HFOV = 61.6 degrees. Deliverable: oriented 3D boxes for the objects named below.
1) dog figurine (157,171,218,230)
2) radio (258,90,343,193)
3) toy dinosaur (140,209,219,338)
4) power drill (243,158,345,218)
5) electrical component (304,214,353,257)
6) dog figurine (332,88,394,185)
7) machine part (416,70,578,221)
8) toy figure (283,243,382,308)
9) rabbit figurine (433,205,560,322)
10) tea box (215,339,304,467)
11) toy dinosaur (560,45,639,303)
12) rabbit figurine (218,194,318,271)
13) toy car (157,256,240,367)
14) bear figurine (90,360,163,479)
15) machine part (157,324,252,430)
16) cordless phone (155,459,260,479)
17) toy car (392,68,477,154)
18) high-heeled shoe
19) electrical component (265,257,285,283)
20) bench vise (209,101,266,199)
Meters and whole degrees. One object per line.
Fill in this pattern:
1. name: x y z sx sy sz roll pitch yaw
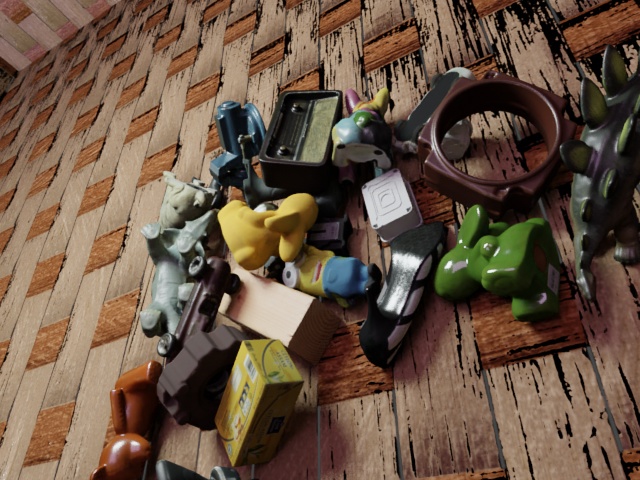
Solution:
1. dog figurine: -0.315 -0.039 1.201 0.190 0.121 0.172 -70 23 8
2. radio: -0.032 -0.196 1.031 0.131 0.073 0.230 4 49 9
3. toy dinosaur: -0.282 0.107 1.054 0.131 0.192 0.405 0 60 0
4. power drill: -0.048 -0.130 1.076 0.207 0.085 0.232 -3 50 -3
5. electrical component: -0.002 -0.003 0.983 0.119 0.047 0.075 -1 56 18
6. dog figurine: 0.083 -0.217 1.006 0.109 0.191 0.219 -1 62 10
7. machine part: 0.268 -0.149 0.828 0.202 0.087 0.201 31 79 23
8. toy figure: 0.018 0.066 0.910 0.180 0.089 0.082 5 49 29
9. rabbit figurine: 0.231 0.029 0.753 0.170 0.121 0.159 -17 53 46
10. tea box: -0.095 0.244 0.811 0.098 0.068 0.169 52 129 46
11. toy dinosaur: 0.397 -0.140 0.694 0.105 0.198 0.471 9 66 37
12. rabbit figurine: -0.080 -0.027 0.939 0.173 0.121 0.162 -27 17 -5
13. toy car: -0.198 0.123 0.893 0.053 0.089 0.202 -1 62 42
14. bear figurine: -0.315 0.326 0.935 0.132 0.120 0.196 -20 50 20
15. machine part: -0.167 0.224 0.866 0.179 0.179 0.056 -51 47 -7
16. cordless phone: -0.146 0.370 0.724 0.089 0.184 0.147 -37 43 2
17. toy car: 0.213 -0.241 1.013 0.201 0.056 0.074 -52 37 -3
18. high-heeled shoe: 0.142 0.081 0.836 0.086 0.145 0.249 11 37 43
19. electrical component: -0.084 0.041 1.029 0.078 0.045 0.102 -42 43 6
20. bench vise: -0.127 -0.206 1.182 0.241 0.223 0.129 -21 19 -21
